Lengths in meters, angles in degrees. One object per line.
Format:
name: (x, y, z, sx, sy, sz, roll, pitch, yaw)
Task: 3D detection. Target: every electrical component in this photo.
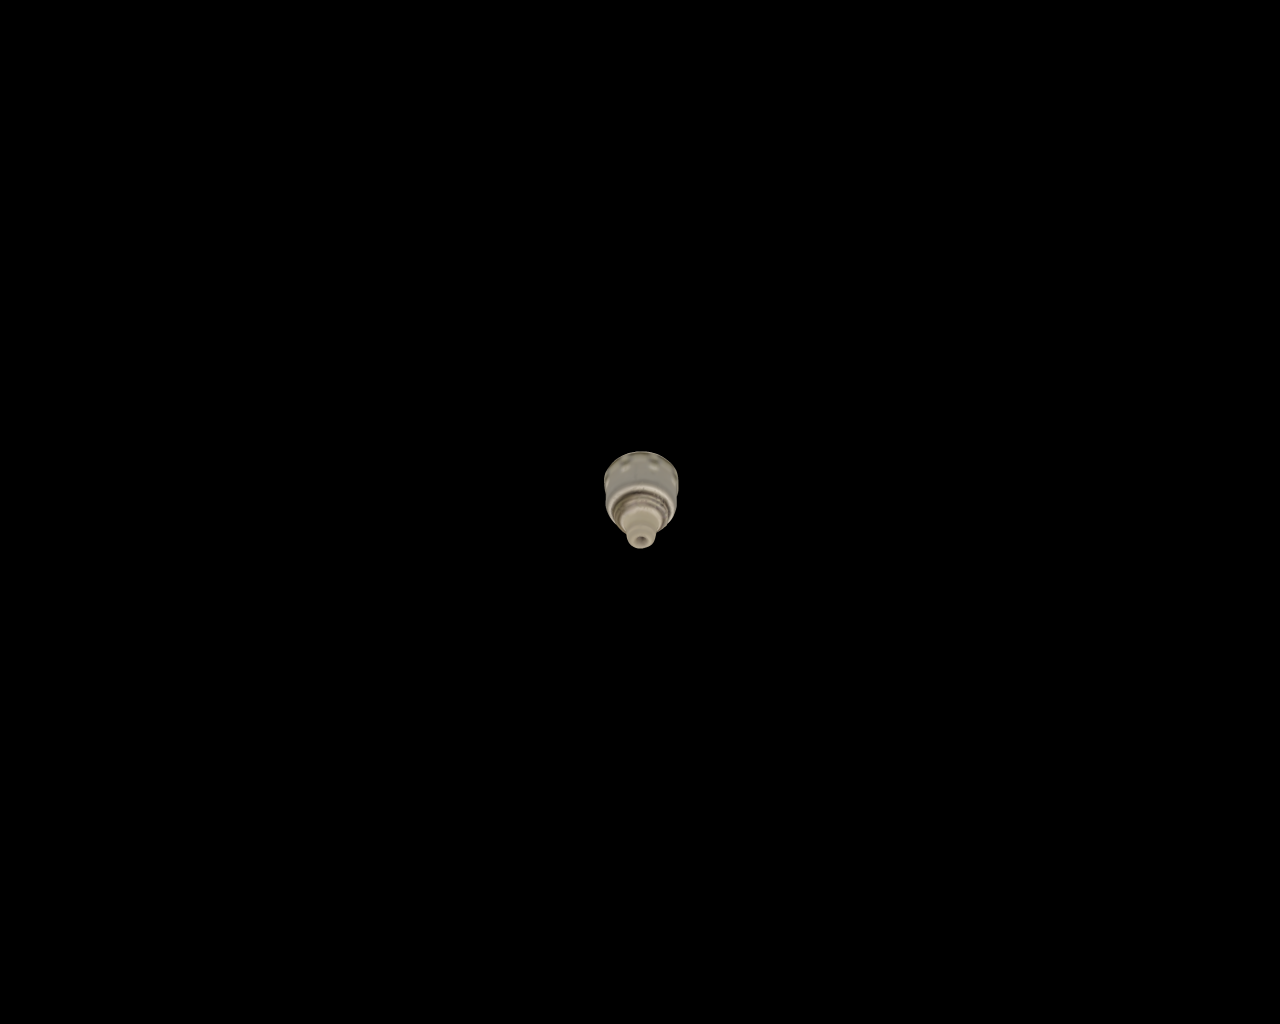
electrical component: (0.001, -0.003, 0.650, 0.048, 0.048, 0.062, 0, 43, 0)
